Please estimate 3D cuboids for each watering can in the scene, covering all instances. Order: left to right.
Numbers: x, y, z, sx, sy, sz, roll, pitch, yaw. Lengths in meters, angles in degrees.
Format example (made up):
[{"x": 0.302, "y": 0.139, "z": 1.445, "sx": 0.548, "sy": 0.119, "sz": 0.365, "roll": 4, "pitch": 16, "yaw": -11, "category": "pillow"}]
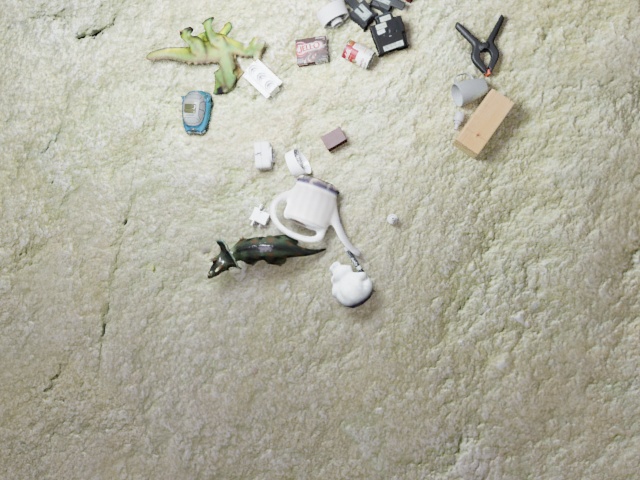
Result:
[{"x": 0.005, "y": -0.088, "z": 1.754, "sx": 0.347, "sy": 0.103, "sz": 0.226, "roll": 20, "pitch": 82, "yaw": -6, "category": "watering can"}]

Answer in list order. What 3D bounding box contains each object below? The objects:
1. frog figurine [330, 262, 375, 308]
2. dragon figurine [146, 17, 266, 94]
[{"x": 0.098, "y": 0.143, "z": 1.728, "sx": 0.136, "sy": 0.124, "sz": 0.159, "roll": -28, "pitch": 97, "yaw": 24, "category": "frog figurine"}, {"x": -0.386, "y": -0.636, "z": 1.830, "sx": 0.409, "sy": 0.123, "sz": 0.242, "roll": -24, "pitch": 93, "yaw": 5, "category": "dragon figurine"}]
